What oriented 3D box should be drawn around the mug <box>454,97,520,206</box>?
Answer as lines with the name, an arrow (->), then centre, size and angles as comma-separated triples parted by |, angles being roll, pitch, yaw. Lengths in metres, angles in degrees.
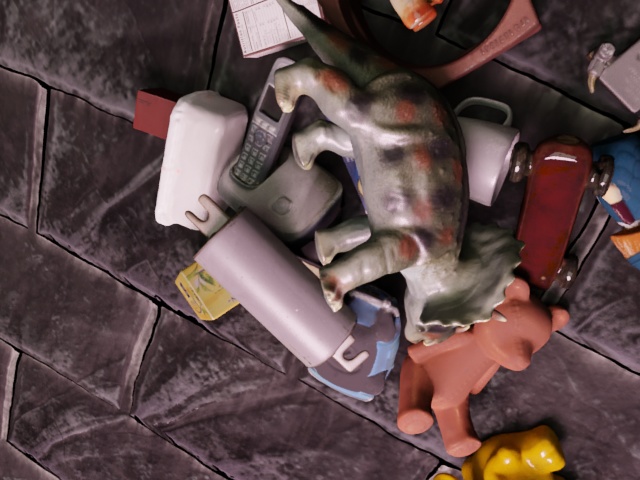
mug -> 0.150, -0.103, 0.570 | 0.107, 0.080, 0.109 | 20, 90, 19

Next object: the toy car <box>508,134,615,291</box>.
toy car -> 0.232, -0.022, 0.552 | 0.089, 0.053, 0.201 | 9, 140, 18

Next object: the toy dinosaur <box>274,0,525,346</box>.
toy dinosaur -> 0.072, -0.069, 0.505 | 0.192, 0.131, 0.404 | -13, 98, 0

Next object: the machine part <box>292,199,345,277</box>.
machine part -> -0.001, -0.002, 0.686 | 0.084, 0.039, 0.138 | 23, 117, 22

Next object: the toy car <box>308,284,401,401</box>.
toy car -> 0.049, 0.109, 0.664 | 0.109, 0.103, 0.161 | 20, 123, 14

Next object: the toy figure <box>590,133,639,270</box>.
toy figure -> 0.316, -0.029, 0.535 | 0.064, 0.058, 0.154 | -21, 96, 3

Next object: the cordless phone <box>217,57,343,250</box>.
cordless phone -> -0.028, -0.097, 0.602 | 0.147, 0.088, 0.184 | 37, 118, 31

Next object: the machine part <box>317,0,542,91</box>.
machine part -> 0.108, -0.257, 0.527 | 0.201, 0.087, 0.201 | -28, 96, 26

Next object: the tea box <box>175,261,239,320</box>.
tea box -> -0.120, 0.047, 0.667 | 0.098, 0.169, 0.068 | -35, 94, -17

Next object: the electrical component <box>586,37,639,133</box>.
electrical component -> 0.302, -0.151, 0.507 | 0.078, 0.045, 0.102 | -38, 91, 29

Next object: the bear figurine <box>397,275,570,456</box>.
bear figurine -> 0.188, 0.141, 0.613 | 0.120, 0.132, 0.196 | 35, 125, -25

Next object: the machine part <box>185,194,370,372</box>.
machine part -> -0.046, 0.050, 0.560 | 0.243, 0.079, 0.079 | 45, 118, -8

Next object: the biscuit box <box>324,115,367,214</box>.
biscuit box -> 0.067, -0.088, 0.613 | 0.059, 0.063, 0.202 | -21, 99, 26

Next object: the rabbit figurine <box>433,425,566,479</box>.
rabbit figurine -> 0.216, 0.309, 0.628 | 0.163, 0.173, 0.121 | -3, 111, 18

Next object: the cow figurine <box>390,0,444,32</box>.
cow figurine -> 0.113, -0.279, 0.426 | 0.195, 0.085, 0.127 | -37, 98, 28
